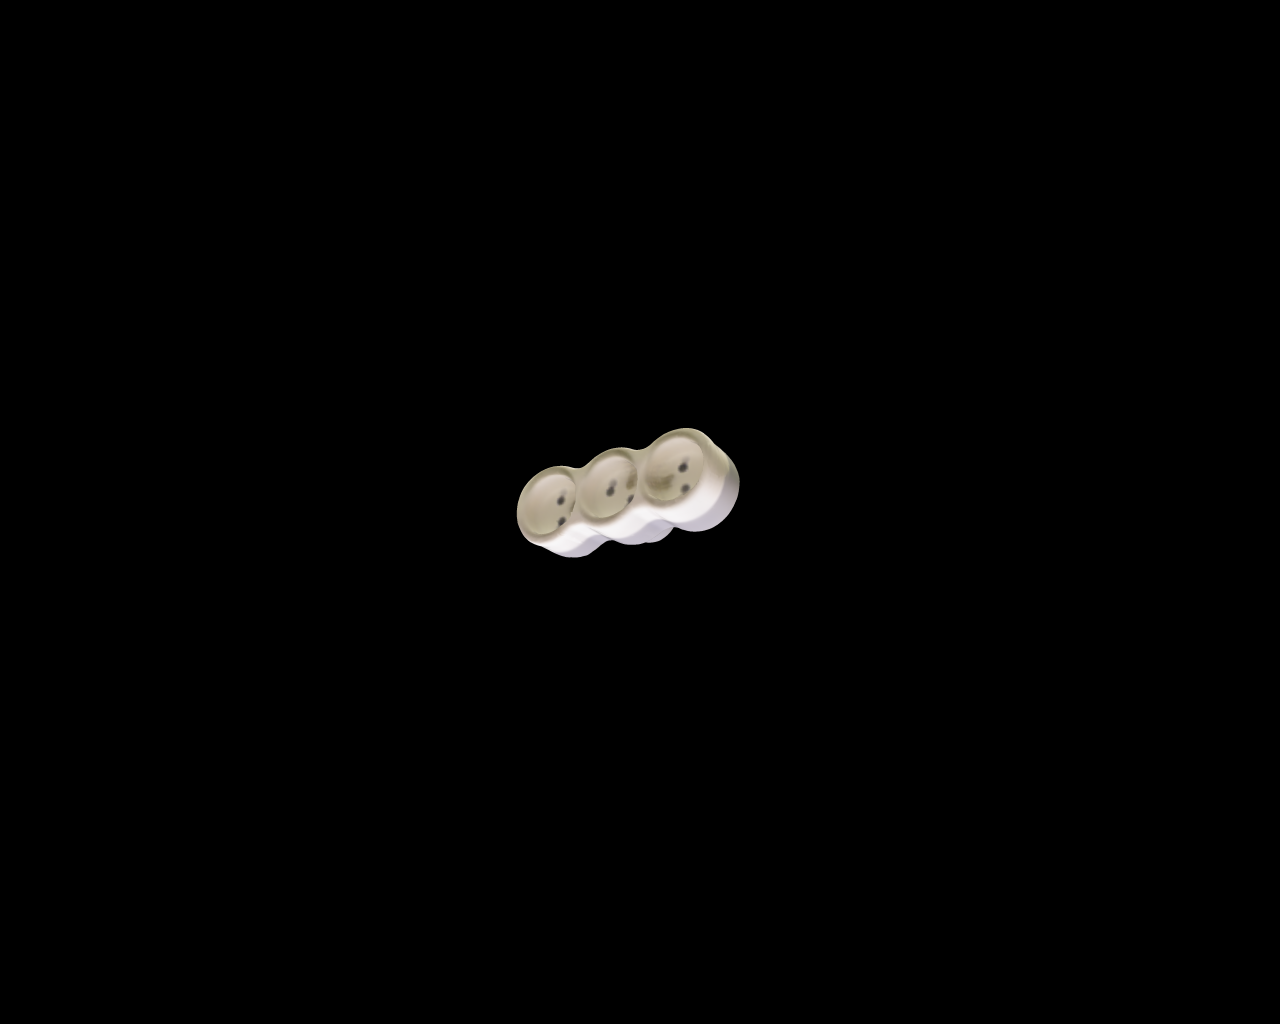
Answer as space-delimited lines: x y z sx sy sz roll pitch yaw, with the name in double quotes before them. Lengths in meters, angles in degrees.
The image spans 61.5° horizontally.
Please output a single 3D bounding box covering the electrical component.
"electrical component" 0.001 -0.003 0.650 0.138 0.052 0.073 -14 -27 29
